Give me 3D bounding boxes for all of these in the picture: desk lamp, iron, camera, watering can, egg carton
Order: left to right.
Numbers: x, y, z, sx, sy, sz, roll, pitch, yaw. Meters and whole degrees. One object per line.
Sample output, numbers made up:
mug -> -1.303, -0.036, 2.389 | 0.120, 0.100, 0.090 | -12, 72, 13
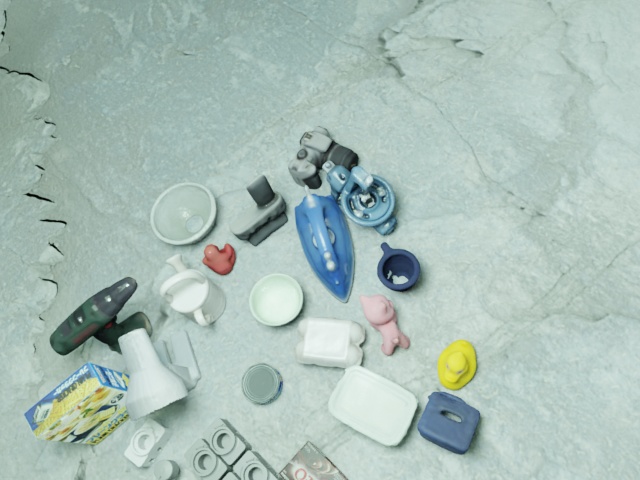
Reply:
desk lamp -> -0.339, 0.276, 1.197 | 0.118, 0.214, 0.203 | -25, 65, 1
watering can -> -0.292, 0.111, 1.266 | 0.172, 0.194, 0.101 | 37, 79, 22
camera -> 0.012, -0.195, 1.382 | 0.136, 0.101, 0.143 | 25, 75, 20
iron -> 0.012, 0.005, 1.278 | 0.118, 0.142, 0.258 | -19, 66, 3
egg carton -> 0.021, 0.219, 1.228 | 0.150, 0.069, 0.107 | 3, 69, 12

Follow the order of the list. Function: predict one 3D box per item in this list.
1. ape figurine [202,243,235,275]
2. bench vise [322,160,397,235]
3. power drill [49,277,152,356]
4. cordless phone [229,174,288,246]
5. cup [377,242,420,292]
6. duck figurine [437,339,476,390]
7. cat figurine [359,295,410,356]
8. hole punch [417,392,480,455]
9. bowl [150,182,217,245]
ape figurine -> -0.242, 0.038, 1.342 | 0.077, 0.092, 0.076 | -14, 66, 6
bench vise -> 0.072, -0.110, 1.270 | 0.207, 0.220, 0.121 | 24, 75, 20
power drill -> -0.462, 0.179, 1.264 | 0.229, 0.209, 0.075 | -35, 65, -4
cordless phone -> -0.158, -0.078, 1.322 | 0.148, 0.185, 0.094 | -43, 66, -7
cup -> 0.166, 0.066, 1.247 | 0.091, 0.095, 0.117 | -29, 65, -1
duck figurine -> 0.277, 0.247, 1.156 | 0.077, 0.086, 0.105 | 22, 74, 19
cat figurine -> 0.134, 0.168, 1.199 | 0.067, 0.118, 0.127 | -27, 65, 0
hole punch -> 0.249, 0.352, 1.116 | 0.108, 0.091, 0.101 | 20, 73, 18
bowl -> -0.324, -0.054, 1.406 | 0.167, 0.075, 0.167 | -4, 67, 10
